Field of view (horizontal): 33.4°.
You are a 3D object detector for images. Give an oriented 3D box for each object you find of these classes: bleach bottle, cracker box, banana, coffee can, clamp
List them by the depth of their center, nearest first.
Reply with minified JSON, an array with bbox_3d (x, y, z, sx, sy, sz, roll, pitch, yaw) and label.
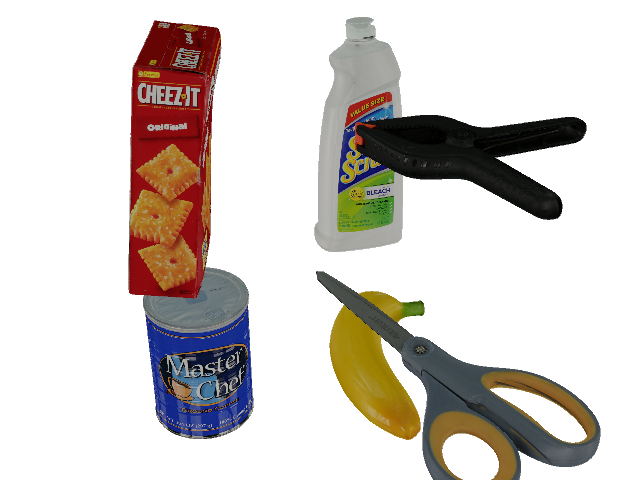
[{"bbox_3d":[0.040,0.079,0.776,0.069,0.037,0.197,2,23,6],"label":"banana"},{"bbox_3d":[0.136,-0.084,0.968,0.210,0.036,0.164,14,35,22],"label":"clamp"},{"bbox_3d":[-0.134,-0.078,0.988,0.072,0.214,0.164,5,25,-5],"label":"cracker box"},{"bbox_3d":[-0.120,0.112,1.071,0.103,0.140,0.103,0,32,0],"label":"coffee can"},{"bbox_3d":[0.039,-0.116,1.166,0.102,0.251,0.068,-8,25,-10],"label":"bleach bottle"}]

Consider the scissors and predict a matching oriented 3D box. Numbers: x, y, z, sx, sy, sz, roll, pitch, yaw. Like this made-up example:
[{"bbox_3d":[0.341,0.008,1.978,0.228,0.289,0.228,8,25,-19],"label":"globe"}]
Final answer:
[{"bbox_3d":[0.048,0.076,0.569,0.202,0.016,0.096,23,46,33],"label":"scissors"}]
